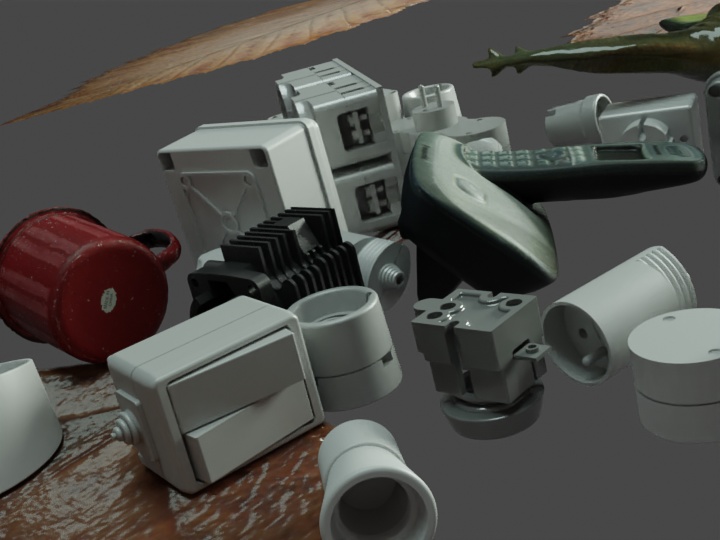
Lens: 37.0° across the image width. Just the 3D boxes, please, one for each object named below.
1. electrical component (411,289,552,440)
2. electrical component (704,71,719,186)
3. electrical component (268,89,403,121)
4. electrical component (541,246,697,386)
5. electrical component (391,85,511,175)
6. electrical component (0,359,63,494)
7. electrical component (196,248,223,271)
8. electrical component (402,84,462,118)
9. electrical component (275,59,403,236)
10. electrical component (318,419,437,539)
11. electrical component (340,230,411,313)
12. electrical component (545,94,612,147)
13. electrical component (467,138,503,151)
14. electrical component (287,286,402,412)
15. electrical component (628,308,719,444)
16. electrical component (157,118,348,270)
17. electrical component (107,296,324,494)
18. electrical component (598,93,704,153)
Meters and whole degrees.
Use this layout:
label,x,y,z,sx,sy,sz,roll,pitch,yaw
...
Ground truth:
label,x,y,z,sx,sy,sz,roll,pitch,yaw
electrical component,0.057,0.043,0.487,0.066,0.055,0.048,5,27,43
electrical component,0.283,-0.096,0.684,0.113,0.078,0.057,-1,20,33
electrical component,-0.020,-0.127,1.008,0.113,0.057,0.078,-22,21,-21
electrical component,0.131,0.019,0.520,0.081,0.043,0.043,-26,23,-31
electrical component,0.065,-0.120,0.907,0.052,0.073,0.138,-28,24,-34
electrical component,-0.213,0.086,0.576,0.099,0.064,0.099,-15,5,1
electrical component,-0.074,0.007,0.694,0.062,0.043,0.043,0,24,33
electrical component,0.069,-0.147,1.018,0.055,0.047,0.055,-12,19,4
electrical component,-0.019,-0.100,0.861,0.060,0.105,0.186,-16,19,-6
electrical component,0.003,0.086,0.428,0.044,0.044,0.065,-15,15,-4
electrical component,0.000,0.000,0.663,0.043,0.043,0.081,-26,23,-30
electrical component,0.181,-0.121,0.884,0.046,0.040,0.040,-6,20,39
electrical component,0.089,-0.073,0.806,0.043,0.043,0.081,-11,20,9
electrical component,-0.010,0.039,0.555,0.055,0.047,0.055,-12,19,4
electrical component,0.177,0.024,0.429,0.138,0.073,0.052,-6,21,22
electrical component,-0.071,-0.043,0.735,0.109,0.108,0.056,3,28,39
electrical component,-0.072,0.061,0.515,0.096,0.061,0.061,-25,22,-30
electrical component,0.206,-0.091,0.768,0.066,0.047,0.076,-4,21,25
